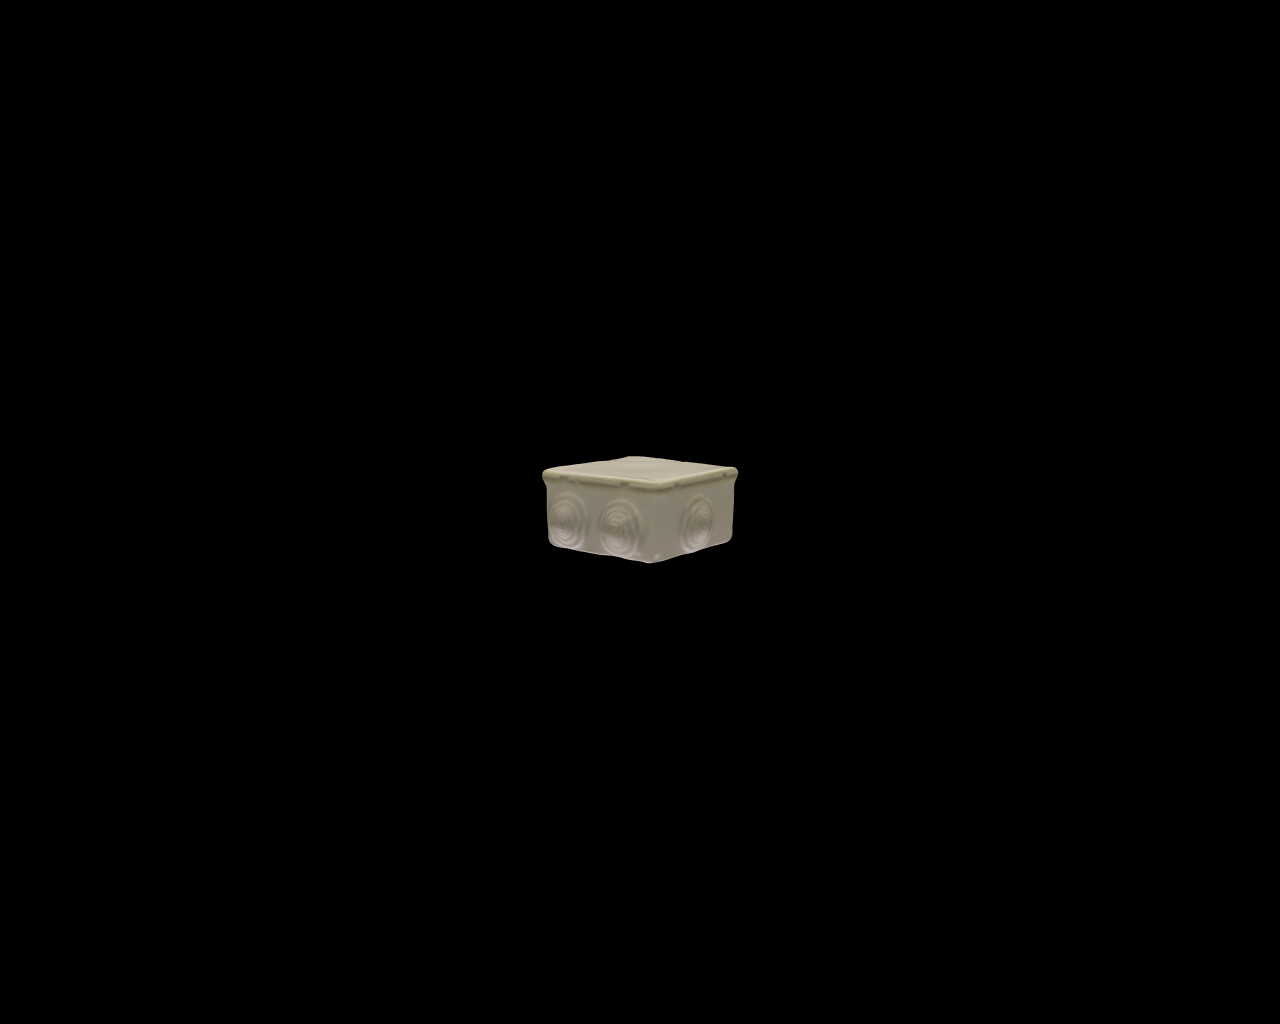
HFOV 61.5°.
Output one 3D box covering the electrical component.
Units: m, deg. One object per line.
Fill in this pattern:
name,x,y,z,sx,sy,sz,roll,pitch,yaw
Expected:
electrical component,0.001,-0.003,0.650,0.100,0.048,0.100,8,13,39
